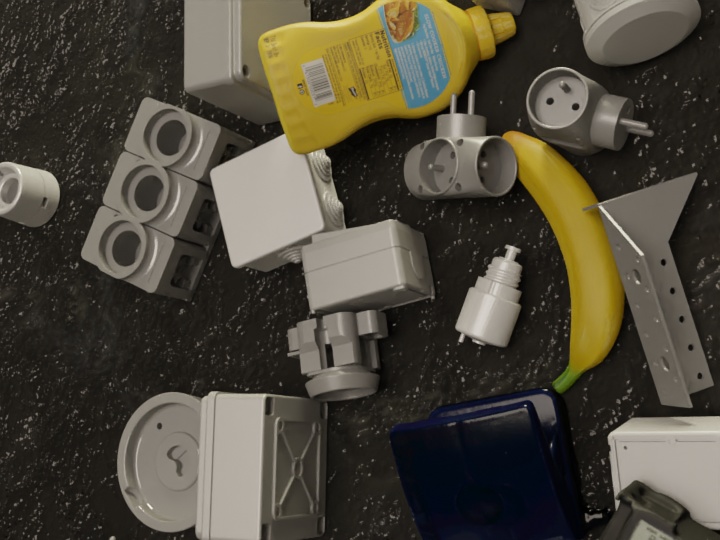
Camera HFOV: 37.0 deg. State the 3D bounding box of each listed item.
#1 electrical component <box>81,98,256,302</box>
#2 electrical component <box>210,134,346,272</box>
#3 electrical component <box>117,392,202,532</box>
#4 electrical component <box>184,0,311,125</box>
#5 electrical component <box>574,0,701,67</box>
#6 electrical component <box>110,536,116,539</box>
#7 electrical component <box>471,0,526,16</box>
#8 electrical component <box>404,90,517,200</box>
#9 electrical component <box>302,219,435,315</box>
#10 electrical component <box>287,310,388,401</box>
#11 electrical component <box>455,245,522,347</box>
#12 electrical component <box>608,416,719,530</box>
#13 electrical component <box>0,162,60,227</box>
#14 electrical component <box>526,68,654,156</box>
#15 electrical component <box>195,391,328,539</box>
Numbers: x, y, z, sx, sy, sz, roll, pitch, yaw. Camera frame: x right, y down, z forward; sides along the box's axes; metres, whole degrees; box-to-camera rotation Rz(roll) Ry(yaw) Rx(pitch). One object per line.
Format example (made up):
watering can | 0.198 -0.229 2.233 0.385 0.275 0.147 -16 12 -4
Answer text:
electrical component | -0.167 -0.061 0.919 0.089 0.062 0.150 24 92 28
electrical component | -0.065 -0.053 0.873 0.100 0.048 0.099 -22 72 22
electrical component | -0.134 0.154 0.866 0.108 0.060 0.108 -5 79 29
electrical component | -0.090 -0.185 0.875 0.056 0.109 0.108 -7 78 29
electrical component | 0.191 -0.182 0.748 0.080 0.080 0.051 -22 66 22
electrical component | -0.212 0.261 0.895 0.066 0.047 0.076 21 91 28
electrical component | 0.123 -0.229 0.807 0.077 0.047 0.065 21 92 29
electrical component | 0.074 -0.092 0.794 0.077 0.044 0.079 2 89 51
electrical component | 0.000 0.000 0.824 0.096 0.062 0.061 -16 74 24
electrical component | -0.015 0.068 0.823 0.078 0.058 0.057 -14 72 24
electrical component | 0.098 0.020 0.782 0.040 0.040 0.078 21 91 28
electrical component | 0.216 0.128 0.690 0.096 0.061 0.061 -6 92 31
electrical component | -0.318 -0.071 1.006 0.055 0.047 0.055 -5 79 26
electrical component | 0.165 -0.105 0.749 0.079 0.077 0.043 18 90 28
electrical component | -0.071 0.148 0.809 0.056 0.109 0.108 -3 80 24
